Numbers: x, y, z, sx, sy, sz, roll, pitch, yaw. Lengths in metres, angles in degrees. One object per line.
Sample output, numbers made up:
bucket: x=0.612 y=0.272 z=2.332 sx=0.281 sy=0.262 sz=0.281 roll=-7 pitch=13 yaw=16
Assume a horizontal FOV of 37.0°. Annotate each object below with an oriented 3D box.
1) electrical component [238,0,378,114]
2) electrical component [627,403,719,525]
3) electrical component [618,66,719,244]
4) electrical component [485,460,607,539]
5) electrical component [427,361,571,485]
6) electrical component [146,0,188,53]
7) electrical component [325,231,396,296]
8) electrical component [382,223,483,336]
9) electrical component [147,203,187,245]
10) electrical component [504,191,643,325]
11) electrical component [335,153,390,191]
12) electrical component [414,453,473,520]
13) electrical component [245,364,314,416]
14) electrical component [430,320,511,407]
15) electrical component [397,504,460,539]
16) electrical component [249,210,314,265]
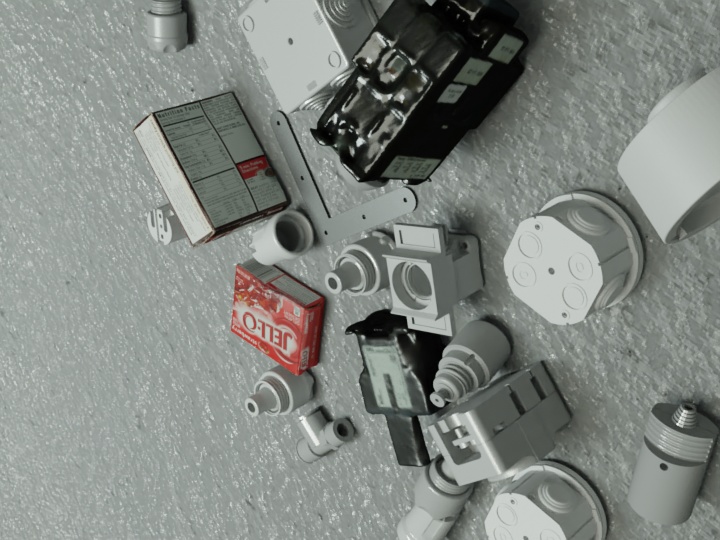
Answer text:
electrical component: x=-0.035 y=-0.172 z=0.792 sx=0.100 sy=0.048 sz=0.099 roll=-28 pitch=89 yaw=48
electrical component: x=0.205 y=0.122 z=0.703 sx=0.043 sy=0.043 sz=0.081 roll=28 pitch=127 yaw=33
electrical component: x=0.190 y=-0.071 z=0.580 sx=0.060 sy=0.108 sz=0.108 roll=55 pitch=137 yaw=18
electrical component: x=0.137 y=0.187 z=0.796 sx=0.080 sy=0.051 sz=0.080 roll=21 pitch=123 yaw=37
electrical component: x=0.102 y=0.112 z=0.765 sx=0.050 sy=0.089 sz=0.055 roll=-30 pitch=87 yaw=48
electrical component: x=-0.163 y=-0.216 z=0.908 sx=0.035 sy=0.035 sz=0.061 roll=23 pitch=122 yaw=36
electrical component: x=0.000 y=0.000 z=0.831 sx=0.048 sy=0.062 sz=0.048 roll=21 pitch=123 yaw=37
electrical component: x=0.055 y=0.002 z=0.777 sx=0.042 sy=0.064 sz=0.081 roll=10 pitch=115 yaw=43
electrical component: x=-0.165 y=-0.046 z=0.984 sx=0.040 sy=0.046 sz=0.040 roll=21 pitch=123 yaw=37
electrical component: x=0.138 y=-0.007 z=0.700 sx=0.080 sy=0.051 sz=0.080 roll=21 pitch=123 yaw=37
electrical component: x=0.014 y=-0.089 z=0.787 sx=0.055 sy=0.048 sz=0.066 roll=-36 pitch=83 yaw=40
electrical component: x=0.071 y=0.166 z=0.857 sx=0.043 sy=0.043 sz=0.062 roll=41 pitch=132 yaw=23
electrical component: x=-0.074 y=0.110 z=0.958 sx=0.043 sy=0.062 sz=0.043 roll=21 pitch=123 yaw=37
electrical component: x=0.077 y=0.070 z=0.783 sx=0.040 sy=0.078 sz=0.040 roll=26 pitch=140 yaw=25
electrical component: x=0.058 y=0.209 z=0.894 sx=0.040 sy=0.040 sz=0.046 roll=44 pitch=129 yaw=21
electrical component: x=-0.067 y=-0.026 z=0.903 sx=0.046 sy=0.040 sz=0.040 roll=-22 pitch=93 yaw=53
